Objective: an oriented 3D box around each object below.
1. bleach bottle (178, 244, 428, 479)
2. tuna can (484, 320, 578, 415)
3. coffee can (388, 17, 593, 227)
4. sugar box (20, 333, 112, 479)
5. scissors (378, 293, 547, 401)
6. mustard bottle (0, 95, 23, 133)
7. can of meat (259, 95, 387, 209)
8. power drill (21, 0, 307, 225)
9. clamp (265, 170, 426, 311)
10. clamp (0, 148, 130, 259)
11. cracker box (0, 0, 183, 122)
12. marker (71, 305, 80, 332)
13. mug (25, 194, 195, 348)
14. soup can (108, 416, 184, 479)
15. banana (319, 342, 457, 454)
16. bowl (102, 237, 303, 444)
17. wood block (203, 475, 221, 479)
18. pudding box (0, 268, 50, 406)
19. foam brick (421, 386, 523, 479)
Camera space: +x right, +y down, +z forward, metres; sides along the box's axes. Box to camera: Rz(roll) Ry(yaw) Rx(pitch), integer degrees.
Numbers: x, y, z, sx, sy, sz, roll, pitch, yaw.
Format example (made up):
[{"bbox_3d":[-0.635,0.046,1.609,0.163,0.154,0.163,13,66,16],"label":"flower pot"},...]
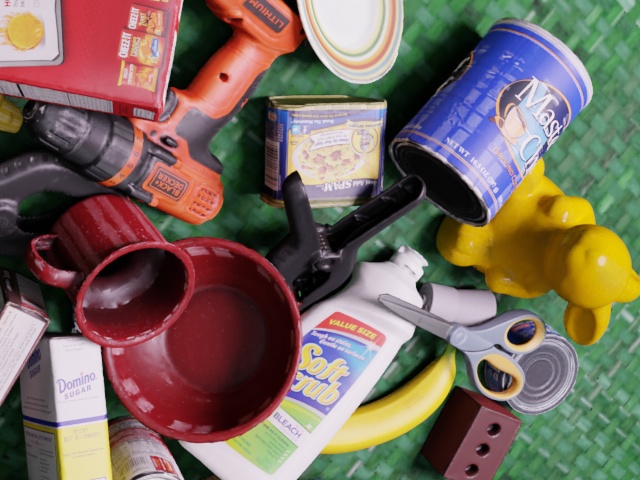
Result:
[{"bbox_3d":[-0.003,0.103,0.910,0.102,0.068,0.250,38,81,7],"label":"bleach bottle"},{"bbox_3d":[0.202,0.122,1.016,0.086,0.034,0.086,-6,109,-19],"label":"tuna can"},{"bbox_3d":[0.139,-0.096,0.870,0.140,0.103,0.102,-49,117,-12],"label":"coffee can"},{"bbox_3d":[-0.193,0.159,0.812,0.048,0.093,0.176,-2,88,-31],"label":"sugar box"},{"bbox_3d":[0.134,0.071,0.927,0.096,0.016,0.201,-47,127,-5],"label":"scissors"},{"bbox_3d":[-0.297,-0.119,0.734,0.191,0.058,0.096,23,96,-26],"label":"mustard bottle"},{"bbox_3d":[0.004,-0.073,0.865,0.102,0.057,0.084,-4,106,-21],"label":"can of meat"},{"bbox_3d":[-0.106,-0.117,0.785,0.184,0.057,0.188,30,96,-49],"label":"power drill"},{"bbox_3d":[-0.006,0.001,0.846,0.120,0.039,0.172,12,134,-31],"label":"clamp"},{"bbox_3d":[-0.245,-0.014,0.784,0.209,0.036,0.165,-2,129,-35],"label":"clamp"},{"bbox_3d":[-0.193,-0.176,0.680,0.213,0.072,0.164,10,84,-9],"label":"cracker box"},{"bbox_3d":[-0.190,0.066,0.855,0.020,0.020,0.121,-1,107,-21],"label":"marker"},{"bbox_3d":[-0.161,0.018,0.782,0.117,0.082,0.093,4,120,-40],"label":"mug"},{"bbox_3d":[-0.148,0.195,0.867,0.068,0.102,0.068,-6,109,-20],"label":"soup can"},{"bbox_3d":[0.047,0.153,0.968,0.197,0.037,0.069,-26,98,-13],"label":"banana"},{"bbox_3d":[-0.089,0.079,0.855,0.162,0.055,0.162,-1,85,8],"label":"bowl"},{"bbox_3d":[-0.086,0.324,0.940,0.090,0.090,0.206,-19,112,-15],"label":"wood block"},{"bbox_3d":[-0.248,0.086,0.801,0.039,0.090,0.113,27,95,-26],"label":"pudding box"},{"bbox_3d":[0.142,0.187,1.004,0.053,0.051,0.078,23,97,-26],"label":"foam brick"}]
